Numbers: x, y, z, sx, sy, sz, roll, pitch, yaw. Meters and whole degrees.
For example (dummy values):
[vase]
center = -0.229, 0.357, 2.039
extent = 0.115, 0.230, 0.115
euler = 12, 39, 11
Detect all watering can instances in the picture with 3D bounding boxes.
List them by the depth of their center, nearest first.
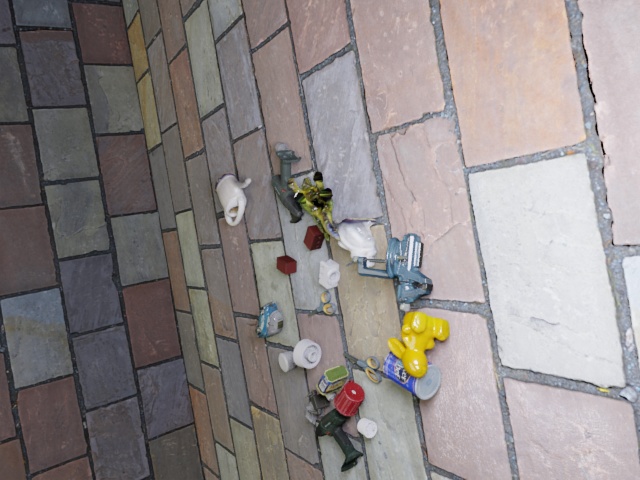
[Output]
[watering can]
center = -0.387, -0.219, 2.333
extent = 0.228, 0.104, 0.340
euler = 60, 143, 28

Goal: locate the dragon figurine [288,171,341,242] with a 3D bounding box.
[dragon figurine]
center = 0.005, -0.088, 1.750
extent = 0.237, 0.122, 0.419
euler = 64, -178, -53

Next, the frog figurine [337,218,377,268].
[frog figurine]
center = 0.116, 0.010, 1.628
extent = 0.137, 0.122, 0.160
euler = 0, 88, 37
